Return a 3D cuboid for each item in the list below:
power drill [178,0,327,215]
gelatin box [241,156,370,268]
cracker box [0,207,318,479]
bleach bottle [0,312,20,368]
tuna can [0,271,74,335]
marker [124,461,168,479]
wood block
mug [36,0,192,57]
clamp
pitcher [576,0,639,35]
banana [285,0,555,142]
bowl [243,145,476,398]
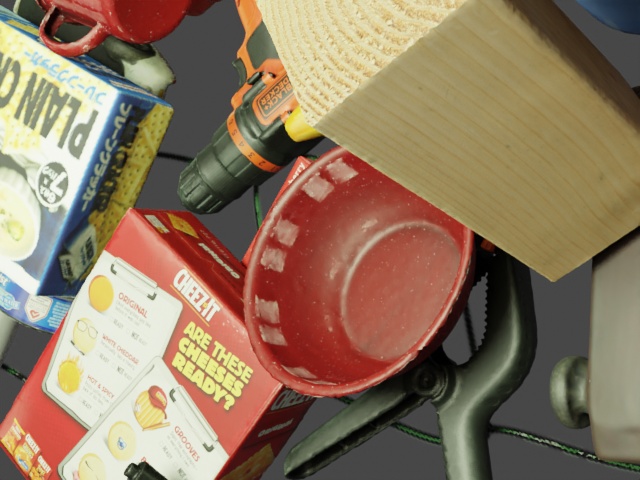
[{"bbox_3d":[-0.057,-0.133,0.758,0.185,0.057,0.188,-38,64,26],"label":"power drill"},{"bbox_3d":[-0.005,0.001,0.709,0.073,0.030,0.089,39,105,35],"label":"gelatin box"},{"bbox_3d":[-0.109,0.111,0.721,0.164,0.072,0.214,44,112,24],"label":"cracker box"},{"bbox_3d":[-0.318,0.123,0.900,0.103,0.067,0.251,27,100,36],"label":"bleach bottle"},{"bbox_3d":[-0.208,0.041,0.817,0.086,0.086,0.034,33,103,36],"label":"tuna can"},{"bbox_3d":[-0.071,0.174,0.655,0.020,0.121,0.020,-45,16,17],"label":"marker"},{"bbox_3d":[0.078,-0.068,0.492,0.091,0.205,0.090,-38,51,22],"label":"wood block"},{"bbox_3d":[-0.148,-0.175,0.737,0.082,0.093,0.117,27,74,35],"label":"mug"},{"bbox_3d":[0.063,0.087,0.639,0.165,0.036,0.210,16,89,38],"label":"clamp"},{"bbox_3d":[0.139,-0.197,0.503,0.149,0.242,0.145,8,82,36],"label":"pitcher"},{"bbox_3d":[0.063,-0.108,0.630,0.198,0.069,0.037,-21,95,41],"label":"banana"},{"bbox_3d":[0.032,0.020,0.621,0.162,0.055,0.162,-21,55,33],"label":"bowl"}]
